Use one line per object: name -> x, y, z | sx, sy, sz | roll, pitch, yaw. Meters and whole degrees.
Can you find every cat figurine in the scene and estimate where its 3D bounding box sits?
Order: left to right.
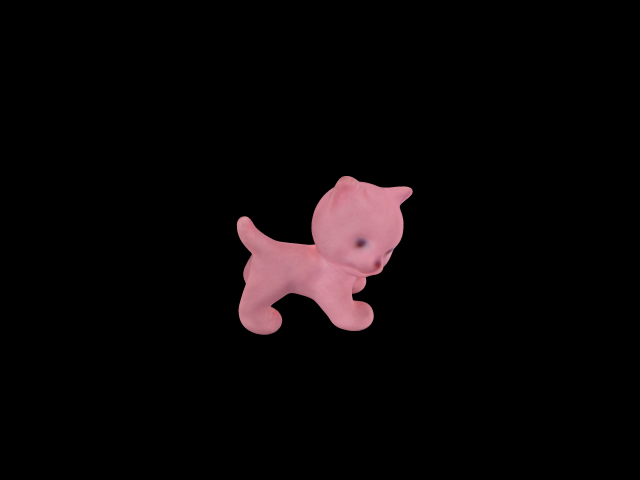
cat figurine -> 0.004, 0.001, 0.400 | 0.128, 0.118, 0.067 | -3, 37, -4
